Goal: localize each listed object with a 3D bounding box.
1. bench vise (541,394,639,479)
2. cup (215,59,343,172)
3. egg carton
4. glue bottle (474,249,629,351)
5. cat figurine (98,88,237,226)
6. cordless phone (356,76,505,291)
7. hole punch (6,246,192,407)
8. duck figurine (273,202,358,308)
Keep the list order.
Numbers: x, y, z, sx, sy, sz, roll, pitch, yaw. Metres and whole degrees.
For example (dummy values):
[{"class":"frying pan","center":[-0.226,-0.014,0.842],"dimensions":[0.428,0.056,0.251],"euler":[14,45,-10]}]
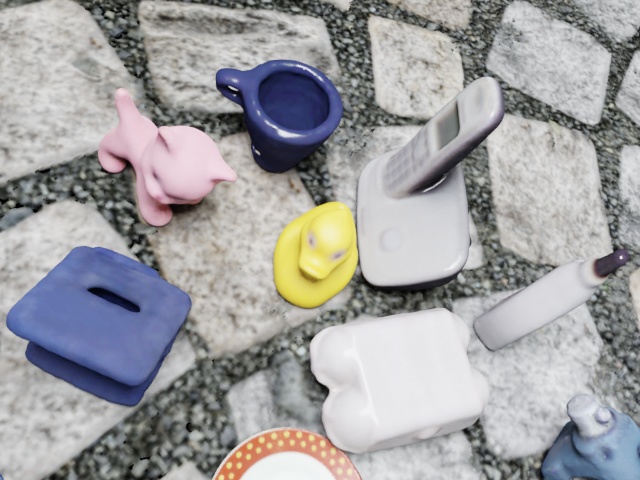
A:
[{"class":"bench vise","center":[0.286,0.203,0.428],"dimensions":[0.207,0.219,0.121],"euler":[27,60,-4]},{"class":"cup","center":[-0.047,-0.112,0.543],"dimensions":[0.118,0.095,0.092],"euler":[20,61,-8]},{"class":"egg carton","center":[0.068,0.117,0.485],"dimensions":[0.150,0.069,0.107],"euler":[-8,68,-21]},{"class":"glue bottle","center":[0.207,0.047,0.504],"dimensions":[0.078,0.173,0.037],"euler":[-30,77,-27]},{"class":"cat figurine","center":[-0.131,-0.073,0.484],"dimensions":[0.067,0.117,0.127],"euler":[-38,81,-29]},{"class":"cordless phone","center":[0.102,-0.043,0.506],"dimensions":[0.094,0.185,0.147],"euler":[5,64,-15]},{"class":"hole punch","center":[-0.160,0.056,0.428],"dimensions":[0.109,0.091,0.101],"euler":[26,60,-4]},{"class":"duck figurine","center":[0.005,0.002,0.510],"dimensions":[0.077,0.086,0.105],"euler":[29,60,-3]}]
